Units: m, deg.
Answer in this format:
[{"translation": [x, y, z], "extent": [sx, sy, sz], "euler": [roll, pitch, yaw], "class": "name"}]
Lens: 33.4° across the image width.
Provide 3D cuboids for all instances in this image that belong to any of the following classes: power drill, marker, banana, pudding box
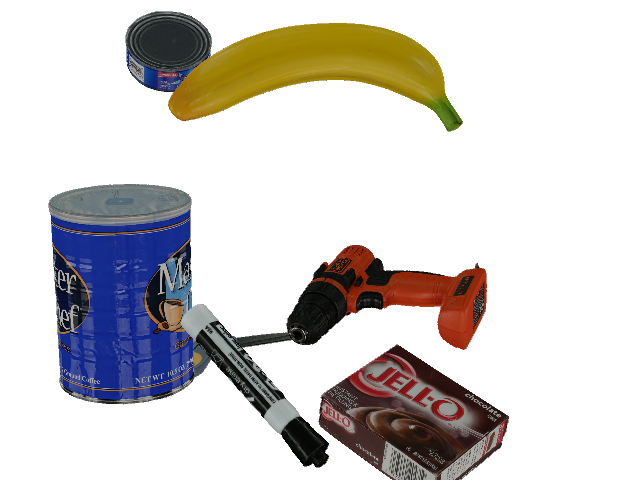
[{"translation": [0.074, 0.066, 1.142], "extent": [0.188, 0.057, 0.184], "euler": [9, 30, 21], "class": "power drill"}, {"translation": [-0.037, 0.084, 0.615], "extent": [0.121, 0.020, 0.020], "euler": [45, 21, 23], "class": "marker"}, {"translation": [-0.001, -0.110, 0.697], "extent": [0.197, 0.069, 0.037], "euler": [0, -23, -13], "class": "banana"}, {"translation": [0.069, 0.135, 0.799], "extent": [0.114, 0.039, 0.089], "euler": [33, 43, 31], "class": "pudding box"}]

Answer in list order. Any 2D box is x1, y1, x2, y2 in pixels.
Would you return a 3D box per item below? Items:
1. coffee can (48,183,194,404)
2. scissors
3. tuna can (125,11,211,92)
[{"translation": [-0.146, 0.037, 0.795], "extent": [0.103, 0.140, 0.103], "euler": [1, 15, 0], "class": "coffee can"}, {"translation": [-0.107, 0.125, 1.186], "extent": [0.201, 0.016, 0.096], "euler": [3, 26, -16], "class": "scissors"}, {"translation": [-0.153, -0.190, 1.076], "extent": [0.086, 0.086, 0.034], "euler": [0, -37, -9], "class": "tuna can"}]
